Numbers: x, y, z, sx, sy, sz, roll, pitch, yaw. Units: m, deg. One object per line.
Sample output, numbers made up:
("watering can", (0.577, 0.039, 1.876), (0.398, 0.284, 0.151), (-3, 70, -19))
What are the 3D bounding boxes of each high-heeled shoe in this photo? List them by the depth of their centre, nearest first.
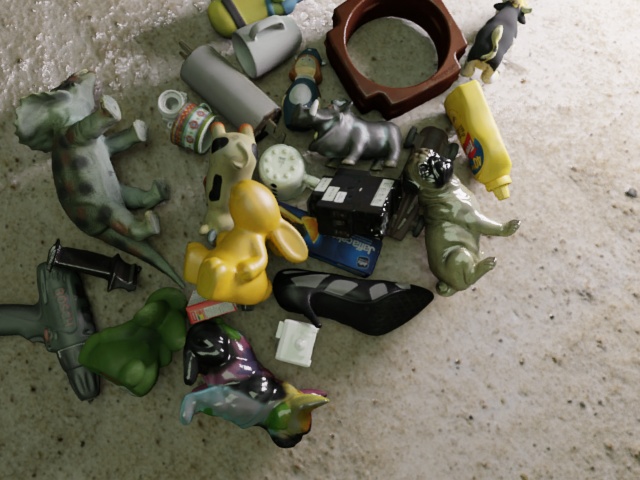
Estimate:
("high-heeled shoe", (0.050, 0.083, 0.875), (0.249, 0.145, 0.086), (-6, 122, -25))

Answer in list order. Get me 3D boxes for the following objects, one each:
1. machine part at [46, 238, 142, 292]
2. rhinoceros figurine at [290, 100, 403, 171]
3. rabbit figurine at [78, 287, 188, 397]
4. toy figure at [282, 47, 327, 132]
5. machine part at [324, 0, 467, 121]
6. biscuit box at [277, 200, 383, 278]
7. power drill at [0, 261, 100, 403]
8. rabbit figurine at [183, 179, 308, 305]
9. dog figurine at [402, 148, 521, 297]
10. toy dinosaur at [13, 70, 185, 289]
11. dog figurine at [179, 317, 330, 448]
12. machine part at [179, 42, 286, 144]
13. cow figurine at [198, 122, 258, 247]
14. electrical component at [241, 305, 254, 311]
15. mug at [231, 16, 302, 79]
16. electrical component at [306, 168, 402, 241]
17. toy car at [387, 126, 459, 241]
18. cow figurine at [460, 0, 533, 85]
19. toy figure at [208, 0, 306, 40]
("machine part", (-0.355, 0.042, 0.845), (0.139, 0.084, 0.039), (19, 116, -19))
("rhinoceros figurine", (0.046, -0.170, 0.865), (0.190, 0.073, 0.112), (9, 91, -17))
("rabbit figurine", (-0.265, 0.136, 0.815), (0.121, 0.159, 0.170), (37, 61, -14))
("toy figure", (-0.025, -0.261, 0.914), (0.064, 0.058, 0.154), (12, 80, -21))
("machine part", (0.125, -0.320, 0.906), (0.201, 0.087, 0.201), (-29, 83, -5))
("biscuit box", (-0.002, -0.003, 0.874), (0.203, 0.059, 0.063), (21, 82, 3))
("power drill", (-0.460, 0.155, 0.846), (0.207, 0.086, 0.232), (-10, 81, 3))
("rabbit figurine", (-0.099, 0.003, 0.771), (0.162, 0.122, 0.173), (12, 93, -23))
("dog figurine", (0.180, -0.027, 0.831), (0.190, 0.121, 0.172), (35, 77, -5))
("toy dinosaur", (-0.361, -0.092, 0.867), (0.192, 0.131, 0.404), (-14, 92, 15))
("dog figurine", (-0.095, 0.216, 0.824), (0.219, 0.108, 0.191), (2, 79, -4))
("machine part", (-0.149, -0.244, 0.902), (0.243, 0.079, 0.079), (42, 84, 5))
("cow figurine", (-0.144, -0.074, 0.846), (0.085, 0.127, 0.194), (6, 121, -20))
("electrical component", (-0.117, 0.067, 0.863), (0.021, 0.063, 0.094), (-1, 81, 0))
("mug", (-0.085, -0.339, 0.904), (0.107, 0.109, 0.081), (-32, 78, -18))
("electrical component", (0.050, -0.057, 0.829), (0.134, 0.058, 0.115), (10, 40, 21))
("toy car", (0.158, -0.097, 0.892), (0.089, 0.053, 0.202), (26, 82, 1))
("cow figurine", (0.303, -0.354, 0.904), (0.068, 0.098, 0.167), (28, 83, 10))
("toy figure", (-0.105, -0.408, 0.923), (0.180, 0.082, 0.089), (-16, 80, -4))
